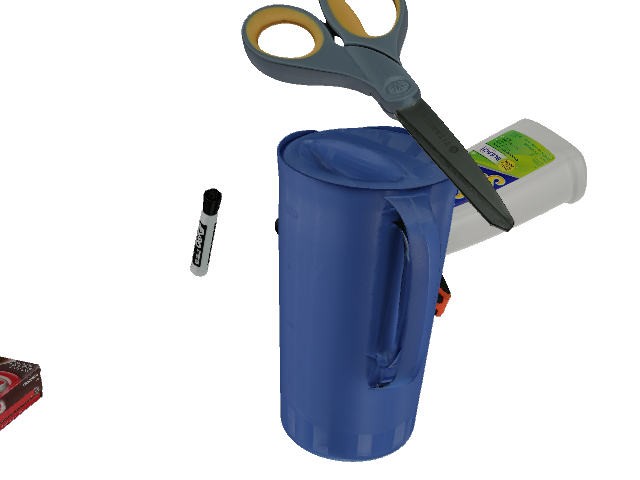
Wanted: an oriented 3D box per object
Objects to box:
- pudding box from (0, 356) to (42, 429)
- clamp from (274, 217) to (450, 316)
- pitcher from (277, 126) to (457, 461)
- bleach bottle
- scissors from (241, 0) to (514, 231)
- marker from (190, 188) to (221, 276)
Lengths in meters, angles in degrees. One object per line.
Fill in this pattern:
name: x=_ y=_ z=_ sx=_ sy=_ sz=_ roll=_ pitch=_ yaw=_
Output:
pudding box: x=-0.320 y=0.136 z=0.952 sx=0.114 sy=0.039 sz=0.090 roll=7 pitch=22 yaw=20
clamp: x=0.059 y=0.015 z=1.222 sx=0.164 sy=0.036 sz=0.210 roll=-18 pitch=50 yaw=-37
pitcher: x=0.032 y=0.046 z=0.797 sx=0.145 sy=0.243 sz=0.149 roll=13 pitch=27 yaw=20
bleach bottle: x=0.130 y=-0.029 z=1.034 sx=0.250 sy=0.068 sz=0.103 roll=-28 pitch=45 yaw=-19
scissors: x=0.018 y=-0.069 z=0.514 sx=0.096 sy=0.202 sz=0.016 roll=-14 pitch=-40 yaw=1
marker: x=-0.120 y=-0.009 z=1.124 sx=0.020 sy=0.020 sz=0.121 roll=0 pitch=-43 yaw=-17
